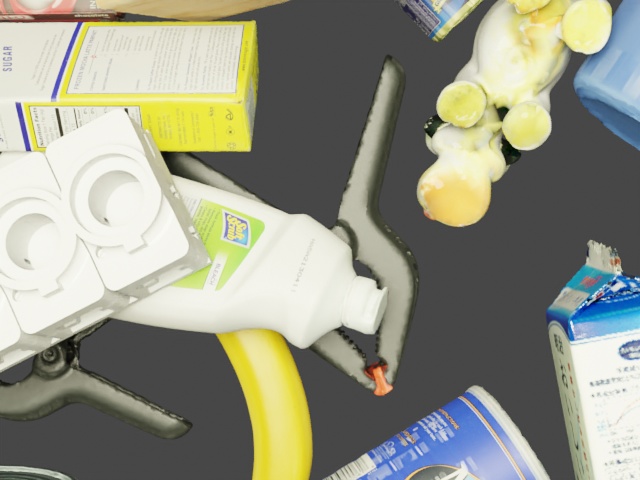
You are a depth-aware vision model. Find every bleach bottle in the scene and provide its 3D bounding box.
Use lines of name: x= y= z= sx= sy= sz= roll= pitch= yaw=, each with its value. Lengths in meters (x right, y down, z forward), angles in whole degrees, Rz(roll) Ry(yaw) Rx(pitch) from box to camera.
bleach bottle: x=-0.085 y=0.015 z=0.642 sx=0.251 sy=0.068 sz=0.102 roll=16 pitch=75 yaw=14

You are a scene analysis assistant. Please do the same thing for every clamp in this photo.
clamp: x=-0.163 y=0.064 z=0.690 sx=0.171 sy=0.039 sz=0.120 roll=2 pitch=74 yaw=2
clamp: x=-0.005 y=0.001 z=0.686 sx=0.164 sy=0.036 sz=0.210 roll=-13 pitch=90 yaw=3

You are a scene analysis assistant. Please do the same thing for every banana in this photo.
banana: x=-0.042 y=0.106 z=0.687 sx=0.069 sy=0.037 sz=0.198 roll=-7 pitch=91 yaw=-1

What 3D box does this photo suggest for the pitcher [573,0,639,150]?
pitcher: x=0.271 y=-0.156 z=0.642 sx=0.149 sy=0.145 sz=0.243 roll=36 pitch=95 yaw=12

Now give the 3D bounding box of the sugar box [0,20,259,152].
sugar box: x=-0.128 y=-0.096 z=0.660 sx=0.176 sy=0.093 sz=0.048 roll=-1 pitch=131 yaw=3

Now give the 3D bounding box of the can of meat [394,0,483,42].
can of meat: x=0.081 y=-0.188 z=0.672 sx=0.102 sy=0.057 sz=0.084 roll=-45 pitch=92 yaw=1

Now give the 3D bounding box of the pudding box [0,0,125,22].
pudding box: x=-0.172 y=-0.198 z=0.685 sx=0.090 sy=0.039 sz=0.113 roll=0 pitch=91 yaw=1

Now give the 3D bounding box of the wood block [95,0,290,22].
wood block: x=-0.035 y=-0.187 z=0.598 sx=0.207 sy=0.090 sz=0.091 roll=0 pitch=92 yaw=46

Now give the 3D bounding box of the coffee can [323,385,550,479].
coffee can: x=0.063 y=0.168 z=0.646 sx=0.140 sy=0.103 sz=0.103 roll=-30 pitch=90 yaw=-6

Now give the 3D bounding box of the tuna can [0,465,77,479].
tuna can: x=-0.194 y=0.166 z=0.667 sx=0.086 sy=0.086 sz=0.034 roll=5 pitch=89 yaw=1
